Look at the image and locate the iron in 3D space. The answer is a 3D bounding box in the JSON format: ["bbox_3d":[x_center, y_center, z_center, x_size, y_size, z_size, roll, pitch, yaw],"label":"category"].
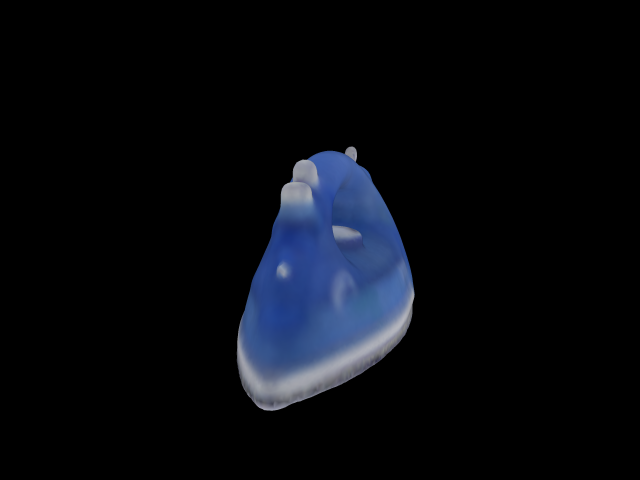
[{"bbox_3d":[0.004,0.001,0.400,0.118,0.141,0.259,1,7,12],"label":"iron"}]
